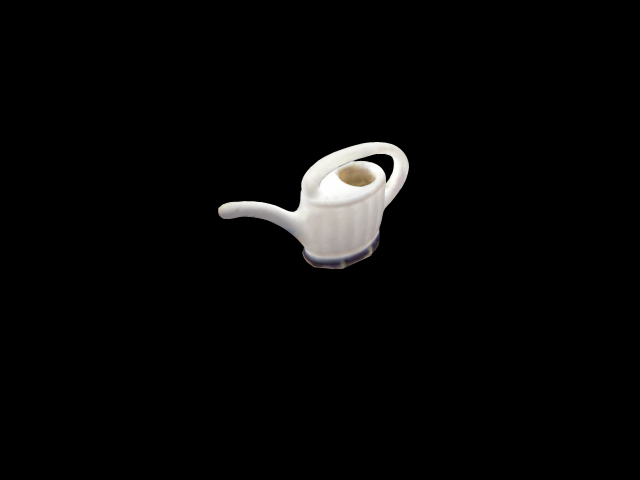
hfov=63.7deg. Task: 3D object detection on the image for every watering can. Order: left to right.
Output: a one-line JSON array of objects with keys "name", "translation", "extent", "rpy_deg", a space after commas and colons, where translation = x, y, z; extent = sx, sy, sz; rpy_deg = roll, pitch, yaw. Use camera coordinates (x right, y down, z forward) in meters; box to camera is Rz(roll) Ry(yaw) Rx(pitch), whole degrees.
[{"name": "watering can", "translation": [0.003, -0.043, 0.850], "extent": [0.350, 0.219, 0.106], "rpy_deg": [-23, 47, -23]}]
